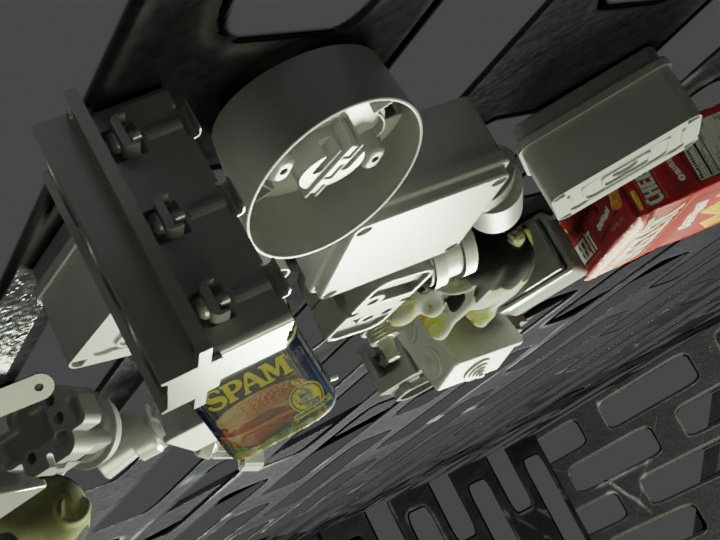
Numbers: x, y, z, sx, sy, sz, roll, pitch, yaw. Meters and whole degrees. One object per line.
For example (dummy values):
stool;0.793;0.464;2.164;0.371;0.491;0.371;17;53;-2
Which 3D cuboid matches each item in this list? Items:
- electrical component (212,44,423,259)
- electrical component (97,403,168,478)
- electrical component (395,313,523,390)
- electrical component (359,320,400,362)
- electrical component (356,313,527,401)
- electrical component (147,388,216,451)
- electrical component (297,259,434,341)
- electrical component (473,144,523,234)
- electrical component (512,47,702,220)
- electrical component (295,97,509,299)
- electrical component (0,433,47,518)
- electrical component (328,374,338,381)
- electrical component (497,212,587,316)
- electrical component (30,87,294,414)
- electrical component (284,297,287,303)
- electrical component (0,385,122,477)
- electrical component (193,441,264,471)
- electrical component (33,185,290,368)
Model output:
electrical component;-0.019;-0.058;0.511;0.099;0.064;0.099;-25;164;-8
electrical component;-0.194;0.141;0.895;0.055;0.045;0.045;-27;164;-3
electrical component;0.086;0.056;0.989;0.100;0.099;0.048;-14;147;-39
electrical component;0.016;0.049;0.915;0.035;0.061;0.035;-25;164;-8
electrical component;0.087;0.072;1.103;0.150;0.061;0.089;-34;163;23
electrical component;-0.121;0.106;0.897;0.100;0.048;0.099;-27;164;0
electrical component;0.000;0.000;0.737;0.054;0.059;0.095;-16;161;-35
electrical component;0.090;-0.056;0.736;0.043;0.043;0.081;-28;164;1
electrical component;0.165;-0.091;0.725;0.113;0.057;0.078;-31;165;9
electrical component;0.018;-0.041;0.640;0.109;0.056;0.108;-21;163;-22
electrical component;-0.294;0.160;0.780;0.100;0.048;0.100;-34;163;23
electrical component;-0.057;0.120;1.053;0.079;0.043;0.077;-18;162;-32
electrical component;0.144;-0.001;0.966;0.096;0.061;0.061;-33;163;19
electrical component;-0.081;-0.011;0.451;0.063;0.121;0.078;-25;164;-19
electrical component;-0.070;0.025;0.738;0.040;0.040;0.078;-28;165;2
electrical component;-0.207;0.113;0.761;0.078;0.058;0.057;-33;160;18
electrical component;-0.120;0.142;0.975;0.057;0.078;0.058;3;153;-22
electrical component;-0.105;0.001;0.569;0.113;0.057;0.078;-12;159;-43
